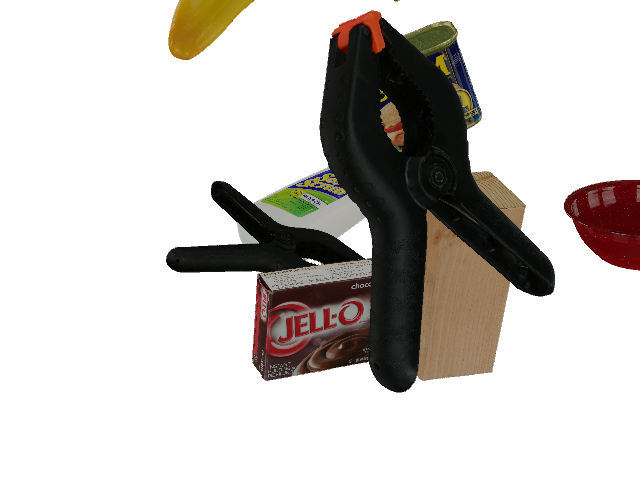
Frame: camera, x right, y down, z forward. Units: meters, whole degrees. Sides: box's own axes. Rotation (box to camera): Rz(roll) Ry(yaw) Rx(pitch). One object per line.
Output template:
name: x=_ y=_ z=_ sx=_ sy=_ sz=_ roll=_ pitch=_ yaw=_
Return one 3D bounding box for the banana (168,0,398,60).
banana: x=-0.024 y=-0.173 z=0.696 sx=0.197 sy=0.069 sz=0.037 roll=-24 pitch=-9 yaw=-33

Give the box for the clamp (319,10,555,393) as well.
clamp: x=0.040 y=-0.018 z=0.500 sx=0.039 sy=0.171 sz=0.120 roll=-17 pitch=18 yaw=50

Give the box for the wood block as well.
wood block: x=0.145 y=0.039 z=1.155 sx=0.090 sy=0.206 sz=0.090 roll=-4 pitch=29 yaw=-18

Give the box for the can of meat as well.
can of meat: x=0.080 y=-0.126 z=0.911 sx=0.102 sy=0.084 sz=0.057 roll=-21 pitch=26 yaw=6

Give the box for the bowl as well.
bowl: x=0.334 y=-0.012 z=1.108 sx=0.162 sy=0.055 sz=0.162 roll=-3 pitch=23 yaw=1

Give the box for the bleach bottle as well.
bleach bottle: x=0.017 y=-0.056 z=1.352 sx=0.103 sy=0.068 sz=0.250 roll=25 pitch=43 yaw=34

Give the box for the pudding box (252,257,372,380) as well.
pudding box: x=-0.001 y=0.067 z=0.920 sx=0.113 sy=0.090 sz=0.039 roll=-9 pitch=33 yaw=-24

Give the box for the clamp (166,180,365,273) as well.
clamp: x=-0.047 y=0.014 z=1.096 sx=0.210 sy=0.036 sz=0.164 roll=22 pitch=34 yaw=8
